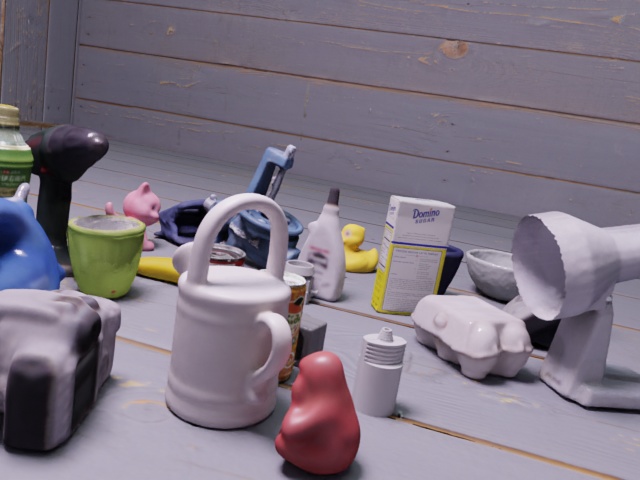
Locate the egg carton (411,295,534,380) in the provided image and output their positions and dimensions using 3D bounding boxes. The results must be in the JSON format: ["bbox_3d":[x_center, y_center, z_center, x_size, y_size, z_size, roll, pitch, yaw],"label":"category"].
[{"bbox_3d":[0.187,0.117,0.725,0.107,0.069,0.150,4,13,-27],"label":"egg carton"}]

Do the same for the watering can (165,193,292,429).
[{"bbox_3d":[-0.082,0.052,0.508,0.172,0.194,0.101,15,13,27],"label":"watering can"}]

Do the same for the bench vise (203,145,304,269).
[{"bbox_3d":[-0.117,-0.063,0.981,0.207,0.220,0.122,12,12,11],"label":"bench vise"}]

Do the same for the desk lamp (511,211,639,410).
[{"bbox_3d":[0.319,0.076,0.668,0.203,0.213,0.117,7,12,-11],"label":"desk lamp"}]

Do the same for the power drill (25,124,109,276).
[{"bbox_3d":[-0.361,-0.061,0.800,0.076,0.208,0.228,-3,16,-46],"label":"power drill"}]

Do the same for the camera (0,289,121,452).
[{"bbox_3d":[-0.245,0.083,0.458,0.137,0.101,0.143,8,11,-5],"label":"camera"}]

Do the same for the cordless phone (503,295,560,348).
[{"bbox_3d":[0.332,0.056,0.851,0.094,0.185,0.148,12,12,14],"label":"cordless phone"}]

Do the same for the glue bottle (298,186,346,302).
[{"bbox_3d":[0.008,0.003,0.878,0.078,0.173,0.037,13,12,20],"label":"glue bottle"}]

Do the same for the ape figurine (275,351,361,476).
[{"bbox_3d":[-0.002,0.130,0.449,0.075,0.092,0.078,17,14,33],"label":"ape figurine"}]

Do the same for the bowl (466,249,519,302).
[{"bbox_3d":[0.348,0.073,1.066,0.167,0.075,0.167,9,11,-2],"label":"bowl"}]

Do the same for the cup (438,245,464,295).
[{"bbox_3d":[0.178,0.053,0.970,0.118,0.095,0.091,8,11,-9],"label":"cup"}]

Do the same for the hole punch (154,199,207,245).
[{"bbox_3d":[-0.250,-0.041,1.098,0.100,0.091,0.109,19,15,40],"label":"hole punch"}]

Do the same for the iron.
[{"bbox_3d":[-0.346,0.025,0.559,0.118,0.141,0.258,9,11,-3],"label":"iron"}]

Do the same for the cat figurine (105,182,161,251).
[{"bbox_3d":[-0.320,-0.043,0.976,0.067,0.118,0.128,14,12,24],"label":"cat figurine"}]

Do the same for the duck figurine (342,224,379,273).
[{"bbox_3d":[0.065,0.013,1.099,0.105,0.086,0.077,6,12,-14],"label":"duck figurine"}]
